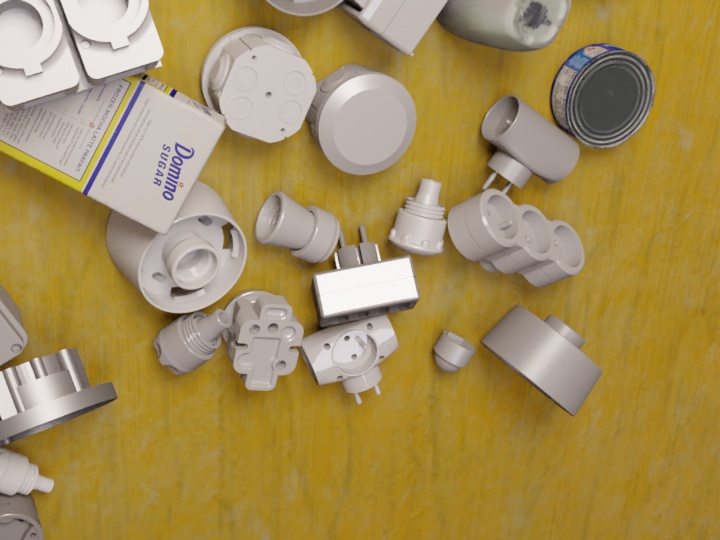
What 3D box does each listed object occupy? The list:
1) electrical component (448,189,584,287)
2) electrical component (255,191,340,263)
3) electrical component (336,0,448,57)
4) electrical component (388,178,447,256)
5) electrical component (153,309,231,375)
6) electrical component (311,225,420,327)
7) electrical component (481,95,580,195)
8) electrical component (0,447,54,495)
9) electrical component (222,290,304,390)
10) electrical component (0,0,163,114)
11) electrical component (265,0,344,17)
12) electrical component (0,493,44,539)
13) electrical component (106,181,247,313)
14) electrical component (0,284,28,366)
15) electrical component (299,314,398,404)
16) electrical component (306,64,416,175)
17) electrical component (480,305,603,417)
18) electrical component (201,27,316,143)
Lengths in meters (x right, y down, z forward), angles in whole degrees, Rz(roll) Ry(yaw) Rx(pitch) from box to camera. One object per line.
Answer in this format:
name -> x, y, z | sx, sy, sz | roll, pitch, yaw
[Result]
electrical component -> 0.125, -0.021, 0.939 | 0.138, 0.052, 0.074 | 20, 148, -38
electrical component -> -0.050, -0.033, 0.866 | 0.055, 0.045, 0.045 | 21, 105, -30
electrical component -> 0.032, -0.219, 0.799 | 0.061, 0.061, 0.096 | 30, 101, -31
electrical component -> 0.053, -0.045, 0.904 | 0.048, 0.048, 0.062 | 9, 102, -26
electrical component -> -0.132, 0.054, 0.869 | 0.062, 0.043, 0.043 | -34, 125, 22
electrical component -> 0.000, 0.000, 0.898 | 0.083, 0.047, 0.075 | -11, 78, -6
electrical component -> 0.134, -0.096, 0.912 | 0.077, 0.044, 0.079 | 30, 101, -31
electrical component -> -0.279, 0.167, 0.876 | 0.061, 0.035, 0.035 | 29, 101, -33
electrical component -> -0.083, 0.051, 0.887 | 0.058, 0.057, 0.078 | 5, 112, -23
electrical component -> -0.204, -0.205, 0.673 | 0.105, 0.060, 0.186 | -20, 99, -12
electrical component -> -0.042, -0.234, 0.761 | 0.099, 0.064, 0.099 | -9, 117, -18
electrical component -> -0.291, 0.209, 0.884 | 0.055, 0.047, 0.055 | -9, 117, -18
electrical component -> -0.141, -0.018, 0.840 | 0.099, 0.064, 0.099 | -19, 131, -24
electrical component -> -0.313, 0.048, 0.791 | 0.113, 0.057, 0.078 | -31, 122, -5
electrical component -> -0.004, 0.080, 0.937 | 0.077, 0.044, 0.079 | -25, 112, -10
electrical component -> -0.001, -0.119, 0.841 | 0.080, 0.051, 0.080 | -9, 117, -18
electrical component -> 0.170, 0.075, 0.976 | 0.108, 0.108, 0.060 | 39, 90, -32
electrical component -> -0.075, -0.137, 0.802 | 0.080, 0.051, 0.080 | -9, 117, -18
